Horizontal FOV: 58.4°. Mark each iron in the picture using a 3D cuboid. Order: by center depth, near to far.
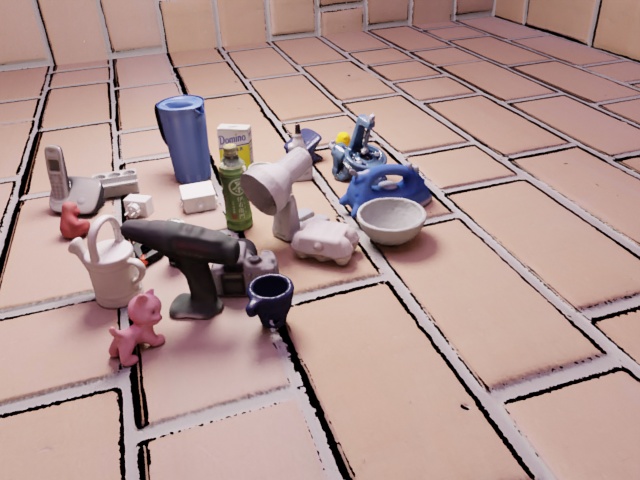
[{"bbox_3d":[0.182,-0.140,1.487,0.259,0.141,0.118,-14,34,-18],"label":"iron"}]

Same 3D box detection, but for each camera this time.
[{"bbox_3d":[-0.159,0.046,1.251,0.143,0.101,0.136,-2,32,1],"label":"camera"}]

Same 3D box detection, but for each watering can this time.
[{"bbox_3d":[-0.445,0.038,1.194,0.173,0.194,0.101,-2,32,1],"label":"watering can"}]

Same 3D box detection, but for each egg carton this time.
[{"bbox_3d":[0.012,0.005,1.335,0.150,0.069,0.107,9,34,17],"label":"egg carton"}]

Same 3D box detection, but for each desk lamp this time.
[{"bbox_3d":[-0.083,-0.106,1.383,0.117,0.214,0.204,25,41,36],"label":"desk lamp"}]

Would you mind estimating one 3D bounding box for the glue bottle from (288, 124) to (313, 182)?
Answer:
[{"bbox_3d":[-0.062,-0.253,1.654,0.078,0.173,0.037,-8,32,-8],"label":"glue bottle"}]

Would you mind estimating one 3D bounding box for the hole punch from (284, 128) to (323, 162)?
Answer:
[{"bbox_3d":[-0.053,-0.290,1.790,0.101,0.091,0.108,-24,38,-30],"label":"hole punch"}]

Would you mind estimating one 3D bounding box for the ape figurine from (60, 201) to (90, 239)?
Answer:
[{"bbox_3d":[-0.626,-0.055,1.451,0.076,0.092,0.077,-23,37,-29],"label":"ape figurine"}]

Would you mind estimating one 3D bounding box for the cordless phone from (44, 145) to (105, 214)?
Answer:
[{"bbox_3d":[-0.665,-0.163,1.538,0.147,0.185,0.094,3,33,9],"label":"cordless phone"}]

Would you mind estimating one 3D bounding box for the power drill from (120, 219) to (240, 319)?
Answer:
[{"bbox_3d":[-0.269,0.055,1.143,0.229,0.209,0.075,1,32,5],"label":"power drill"}]

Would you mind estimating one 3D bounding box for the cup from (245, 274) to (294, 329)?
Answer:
[{"bbox_3d":[-0.100,0.133,1.113,0.091,0.095,0.118,16,36,27],"label":"cup"}]

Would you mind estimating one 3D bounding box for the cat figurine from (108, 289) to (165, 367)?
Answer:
[{"bbox_3d":[-0.343,0.153,1.077,0.067,0.118,0.128,18,37,29],"label":"cat figurine"}]

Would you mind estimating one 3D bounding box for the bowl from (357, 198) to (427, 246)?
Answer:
[{"bbox_3d":[0.172,-0.034,1.382,0.167,0.075,0.167,-2,32,1],"label":"bowl"}]

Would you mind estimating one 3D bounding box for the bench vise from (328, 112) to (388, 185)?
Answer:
[{"bbox_3d":[0.095,-0.256,1.604,0.206,0.220,0.122,15,36,25],"label":"bench vise"}]

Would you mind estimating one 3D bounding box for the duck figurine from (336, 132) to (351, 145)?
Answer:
[{"bbox_3d":[0.075,-0.293,1.791,0.077,0.086,0.104,-9,33,-11],"label":"duck figurine"}]
